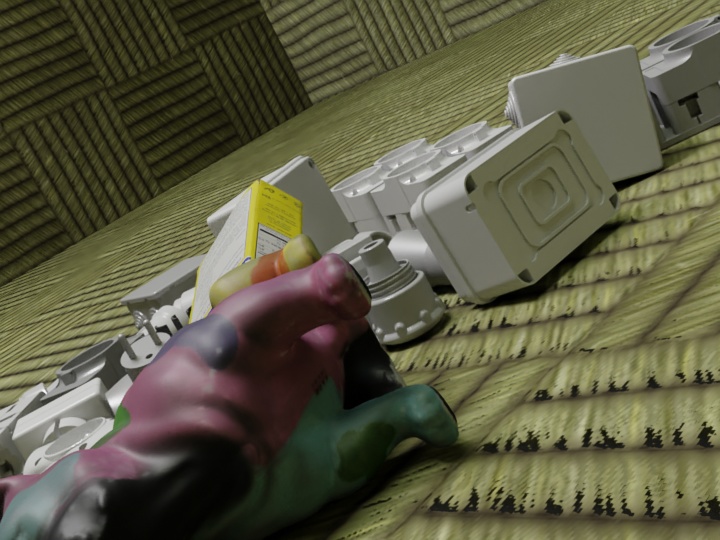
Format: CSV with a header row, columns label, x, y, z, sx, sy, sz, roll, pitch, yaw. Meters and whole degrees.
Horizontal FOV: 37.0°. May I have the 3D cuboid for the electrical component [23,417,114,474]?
label,x,y,z,sx,sy,sz,roll,pitch,yaw
electrical component,-0.170,0.127,0.639,0.077,0.044,0.079,-20,14,30

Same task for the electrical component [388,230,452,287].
label,x,y,z,sx,sy,sz,roll,pitch,yaw
electrical component,0.054,-0.007,0.723,0.044,0.044,0.065,-36,19,-33

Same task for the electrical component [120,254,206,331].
label,x,y,z,sx,sy,sz,roll,pitch,yaw
electrical component,-0.177,0.026,1.068,0.100,0.048,0.100,-35,14,-31

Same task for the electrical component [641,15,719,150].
label,x,y,z,sx,sy,sz,roll,pitch,yaw
electrical component,0.221,-0.133,0.835,0.186,0.060,0.105,-25,12,10

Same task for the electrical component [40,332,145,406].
label,x,y,z,sx,sy,sz,roll,pitch,yaw
electrical component,-0.196,0.089,0.828,0.050,0.055,0.089,-22,13,27

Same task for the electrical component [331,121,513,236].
label,x,y,z,sx,sy,sz,roll,pitch,yaw
electrical component,0.053,-0.073,0.953,0.105,0.060,0.186,-33,13,-26

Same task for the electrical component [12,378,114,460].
label,x,y,z,sx,sy,sz,roll,pitch,yaw
electrical component,-0.197,0.118,0.733,0.066,0.047,0.077,-28,15,-6

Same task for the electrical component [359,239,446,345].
label,x,y,z,sx,sy,sz,roll,pitch,yaw
electrical component,0.021,0.012,0.662,0.048,0.062,0.048,-27,12,6

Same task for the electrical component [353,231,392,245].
label,x,y,z,sx,sy,sz,roll,pitch,yaw
electrical component,0.000,0.000,0.802,0.055,0.048,0.066,-27,9,41

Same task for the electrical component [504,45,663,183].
label,x,y,z,sx,sy,sz,roll,pitch,yaw
electrical component,0.157,-0.104,0.760,0.100,0.099,0.048,-15,9,4

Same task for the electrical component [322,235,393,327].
label,x,y,z,sx,sy,sz,roll,pitch,yaw
electrical component,-0.012,0.014,0.729,0.062,0.061,0.096,-31,12,-15

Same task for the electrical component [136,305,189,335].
label,x,y,z,sx,sy,sz,roll,pitch,yaw
electrical component,-0.175,0.060,0.950,0.040,0.040,0.046,-16,22,43

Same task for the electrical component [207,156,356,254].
label,x,y,z,sx,sy,sz,roll,pitch,yaw
electrical component,-0.055,-0.022,0.863,0.056,0.108,0.108,-24,12,28

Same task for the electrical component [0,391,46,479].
label,x,y,z,sx,sy,sz,roll,pitch,yaw
electrical component,-0.258,0.135,0.785,0.056,0.050,0.089,-25,12,10

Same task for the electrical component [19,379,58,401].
label,x,y,z,sx,sy,sz,roll,pitch,yaw
electrical component,-0.244,0.108,0.882,0.055,0.045,0.045,-31,12,-13

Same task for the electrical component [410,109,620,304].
label,x,y,z,sx,sy,sz,roll,pitch,yaw
electrical component,0.096,-0.039,0.662,0.113,0.078,0.057,-36,7,-35

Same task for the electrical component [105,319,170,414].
label,x,y,z,sx,sy,sz,roll,pitch,yaw
electrical component,-0.136,0.069,0.726,0.077,0.079,0.043,-30,30,-11

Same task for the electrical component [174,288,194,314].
label,x,y,z,sx,sy,sz,roll,pitch,yaw
electrical component,-0.152,0.038,0.984,0.078,0.040,0.040,-24,12,17
